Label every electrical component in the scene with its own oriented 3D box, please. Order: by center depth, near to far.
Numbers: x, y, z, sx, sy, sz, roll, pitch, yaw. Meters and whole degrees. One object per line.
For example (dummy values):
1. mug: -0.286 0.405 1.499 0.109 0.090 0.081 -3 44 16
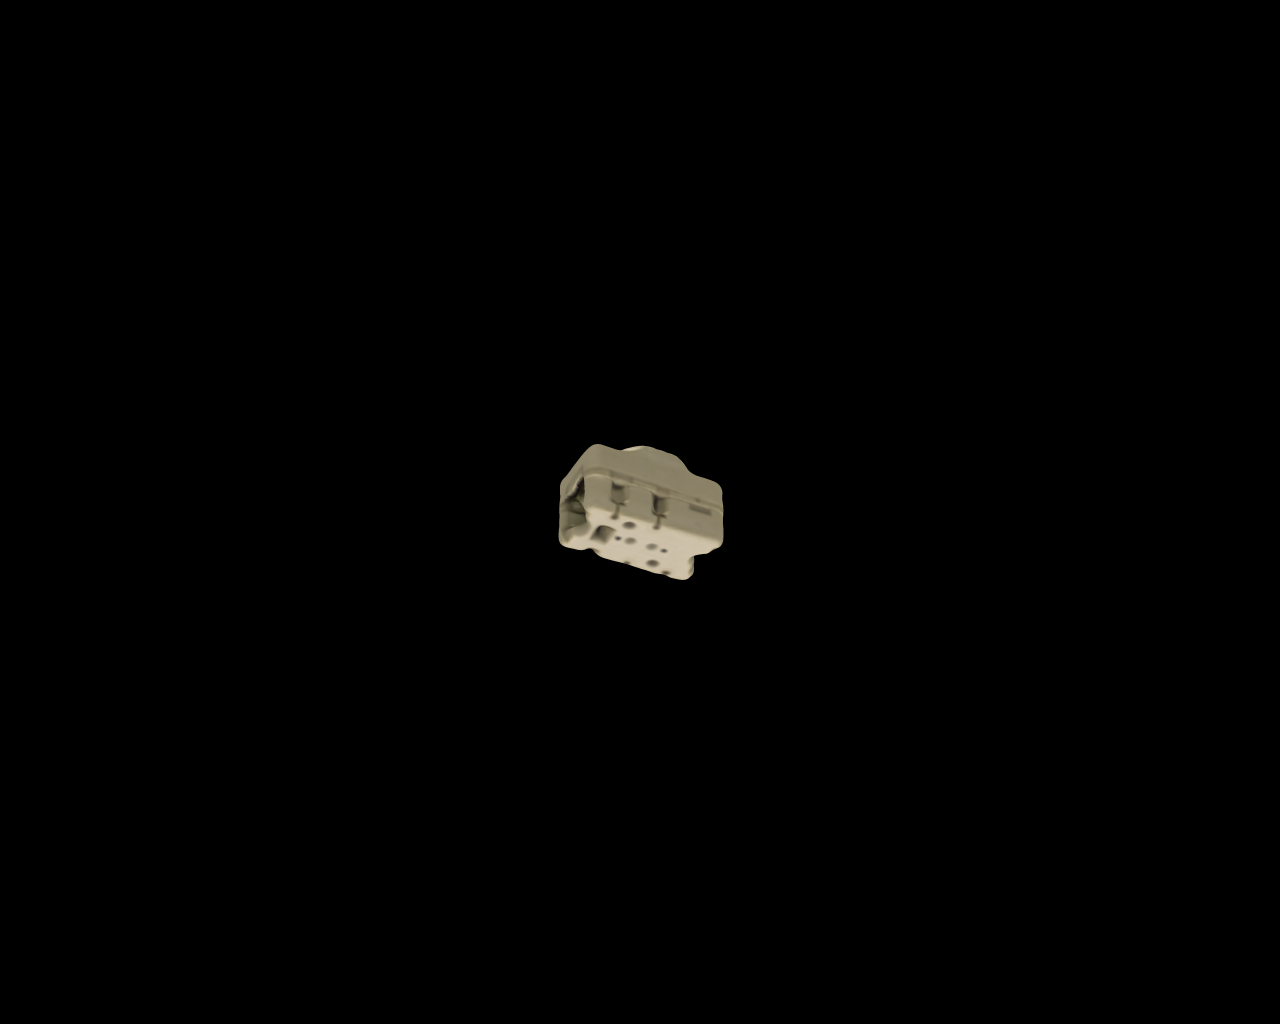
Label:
1. electrical component: 0.001 -0.003 0.650 0.089 0.056 0.050 17 -40 -22
